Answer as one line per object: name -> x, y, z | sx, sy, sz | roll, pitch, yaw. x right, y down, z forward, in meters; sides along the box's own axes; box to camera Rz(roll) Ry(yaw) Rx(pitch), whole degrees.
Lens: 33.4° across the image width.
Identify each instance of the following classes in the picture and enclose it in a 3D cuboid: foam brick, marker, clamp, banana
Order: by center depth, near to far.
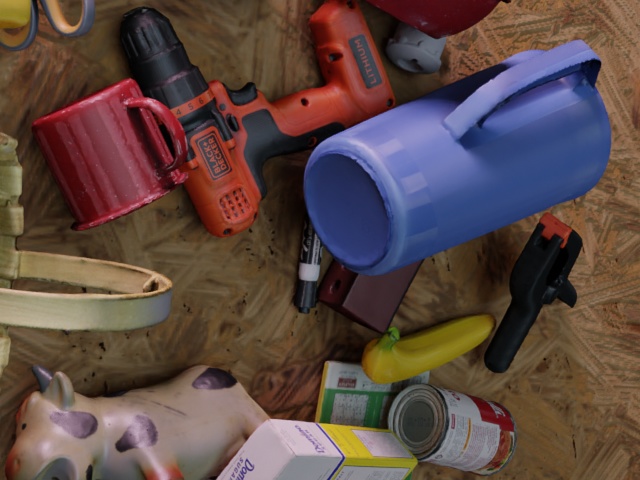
marker -> -0.006, 0.001, 0.884 | 0.020, 0.020, 0.121 | 5, 95, -28
foam brick -> 0.041, 0.031, 0.894 | 0.051, 0.053, 0.078 | 31, 82, -28
banana -> 0.087, 0.093, 0.906 | 0.197, 0.070, 0.037 | -3, 68, -58
clamp -> 0.187, 0.046, 0.935 | 0.120, 0.039, 0.171 | -48, 150, -20

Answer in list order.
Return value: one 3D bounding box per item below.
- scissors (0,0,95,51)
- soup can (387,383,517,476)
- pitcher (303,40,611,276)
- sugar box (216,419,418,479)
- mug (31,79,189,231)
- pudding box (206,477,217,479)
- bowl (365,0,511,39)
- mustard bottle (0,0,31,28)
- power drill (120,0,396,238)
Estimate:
scissors -> -0.221, -0.218, 0.733 | 0.202, 0.096, 0.016 | 60, 26, 5
soup can -> 0.115, 0.166, 0.932 | 0.102, 0.069, 0.068 | 21, 88, -42
pitcher -> 0.111, -0.067, 0.834 | 0.242, 0.145, 0.149 | -24, 113, -37
sugar box -> -0.006, 0.188, 0.826 | 0.093, 0.048, 0.176 | -52, 144, 13
mug -> -0.143, -0.065, 0.753 | 0.093, 0.117, 0.081 | -40, 112, -49
pudding box -> -0.079, 0.240, 0.872 | 0.113, 0.039, 0.090 | 27, 88, -26
bowl -> 0.064, -0.200, 0.820 | 0.161, 0.162, 0.055 | 22, 104, -28
mustard bottle -> -0.227, -0.235, 0.689 | 0.058, 0.096, 0.192 | -6, 101, -47
power drill -> -0.045, -0.119, 0.826 | 0.187, 0.057, 0.184 | -30, 109, -19
